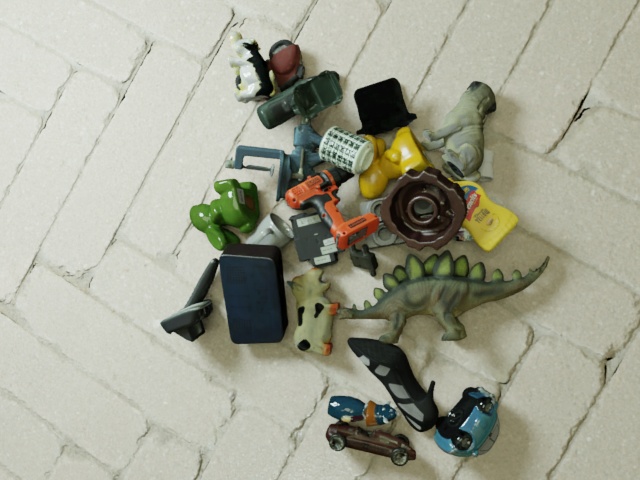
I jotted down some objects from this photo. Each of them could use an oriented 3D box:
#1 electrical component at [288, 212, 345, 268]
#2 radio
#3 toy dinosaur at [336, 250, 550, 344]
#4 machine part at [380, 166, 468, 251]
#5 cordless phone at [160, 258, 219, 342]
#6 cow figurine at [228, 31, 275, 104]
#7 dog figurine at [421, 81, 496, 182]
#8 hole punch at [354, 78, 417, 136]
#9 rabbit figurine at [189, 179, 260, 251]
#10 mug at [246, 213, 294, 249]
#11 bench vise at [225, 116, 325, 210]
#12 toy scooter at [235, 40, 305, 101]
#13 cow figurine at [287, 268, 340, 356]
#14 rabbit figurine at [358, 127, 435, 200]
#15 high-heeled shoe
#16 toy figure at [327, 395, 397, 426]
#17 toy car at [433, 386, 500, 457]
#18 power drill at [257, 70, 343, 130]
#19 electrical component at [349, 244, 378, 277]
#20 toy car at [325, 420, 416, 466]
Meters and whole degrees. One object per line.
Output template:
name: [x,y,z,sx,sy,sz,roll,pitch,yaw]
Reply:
electrical component: [-0.003,-0.004,1.248,0.115,0.058,0.134,-12,100,10]
radio: [-0.147,0.123,1.219,0.131,0.073,0.229,-1,114,8]
toy dinosaur: [0.268,0.124,1.179,0.472,0.105,0.198,-6,81,5]
machine part: [0.219,-0.066,1.125,0.180,0.056,0.179,10,117,21]
cordless phone: [-0.284,0.131,1.250,0.089,0.146,0.184,26,93,2]
cow figurine: [-0.158,-0.404,1.238,0.098,0.068,0.167,-9,92,11]
dog figurine: [0.342,-0.239,1.186,0.190,0.121,0.172,-40,88,-1]
hole punch: [0.142,-0.308,1.249,0.142,0.092,0.115,-16,106,6]
rabbit figurine: [-0.231,-0.056,1.290,0.170,0.121,0.159,-15,90,26]
mug: [-0.128,0.003,1.258,0.107,0.109,0.081,-44,87,17]
bench vise: [-0.096,-0.186,1.247,0.241,0.129,0.223,6,102,-5]
toy scooter: [-0.104,-0.383,1.294,0.184,0.075,0.135,-36,80,9]
cow figurine: [-0.020,0.161,1.237,0.127,0.085,0.194,8,88,4]
rabbit figurine: [0.153,-0.168,1.217,0.173,0.122,0.162,-37,77,24]
high-heeled shoe: [0.159,0.324,1.213,0.249,0.086,0.145,27,122,28]
toy figure: [0.096,0.384,1.209,0.155,0.057,0.064,7,64,14]
toy car: [0.329,0.401,1.154,0.103,0.109,0.161,43,82,-13]
power drill: [-0.024,-0.325,1.194,0.232,0.207,0.085,-32,114,-11]
electrical component: [0.099,0.045,1.233,0.063,0.093,0.021,10,47,37]
toy car: [0.112,0.442,1.186,0.202,0.089,0.053,9,91,12]
